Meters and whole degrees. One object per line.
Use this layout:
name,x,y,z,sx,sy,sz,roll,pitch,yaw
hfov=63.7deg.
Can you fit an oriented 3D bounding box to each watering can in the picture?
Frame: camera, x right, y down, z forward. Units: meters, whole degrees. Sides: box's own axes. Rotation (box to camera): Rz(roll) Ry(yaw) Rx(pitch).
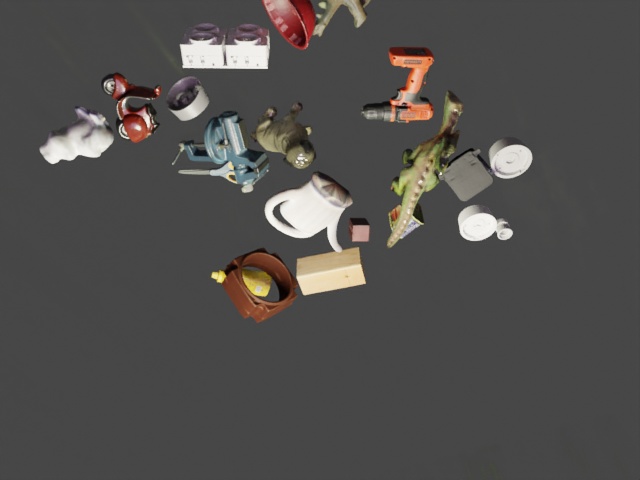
watering can,0.005,-0.076,1.504,0.344,0.106,0.221,25,125,-41

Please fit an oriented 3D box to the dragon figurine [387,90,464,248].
dragon figurine,0.269,-0.180,1.288,0.122,0.414,0.240,20,168,0

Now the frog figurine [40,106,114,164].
frog figurine,-0.600,-0.243,1.279,0.138,0.161,0.121,28,167,16
